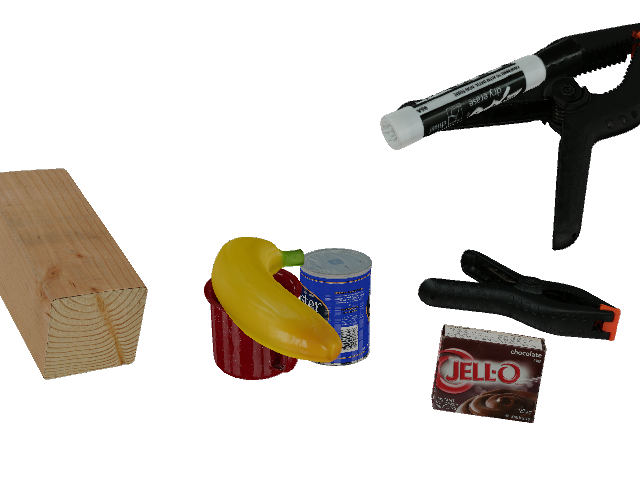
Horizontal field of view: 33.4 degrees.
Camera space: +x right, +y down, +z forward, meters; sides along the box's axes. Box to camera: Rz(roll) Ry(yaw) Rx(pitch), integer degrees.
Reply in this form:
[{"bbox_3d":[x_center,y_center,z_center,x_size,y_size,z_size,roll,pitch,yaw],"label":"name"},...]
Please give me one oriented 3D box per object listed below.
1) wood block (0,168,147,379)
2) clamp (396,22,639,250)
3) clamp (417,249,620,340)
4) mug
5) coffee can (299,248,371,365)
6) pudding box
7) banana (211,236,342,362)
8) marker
[{"bbox_3d":[-0.249,0.024,1.005,0.090,0.091,0.206,-7,38,-33],"label":"wood block"},{"bbox_3d":[0.182,-0.089,0.777,0.209,0.165,0.036,-31,-31,-17],"label":"clamp"},{"bbox_3d":[0.183,0.048,0.960,0.171,0.039,0.120,15,27,15],"label":"clamp"},{"bbox_3d":[-0.057,0.085,1.022,0.093,0.081,0.117,-20,34,-33],"label":"mug"},{"bbox_3d":[0.021,0.094,1.525,0.103,0.140,0.103,0,20,0],"label":"coffee can"},{"bbox_3d":[0.182,0.144,1.158,0.113,0.090,0.039,6,23,4],"label":"pudding box"},{"bbox_3d":[-0.034,0.029,0.676,0.069,0.037,0.198,-3,17,-7],"label":"banana"},{"bbox_3d":[0.087,-0.078,0.558,0.121,0.020,0.020,-25,7,-16],"label":"marker"}]
